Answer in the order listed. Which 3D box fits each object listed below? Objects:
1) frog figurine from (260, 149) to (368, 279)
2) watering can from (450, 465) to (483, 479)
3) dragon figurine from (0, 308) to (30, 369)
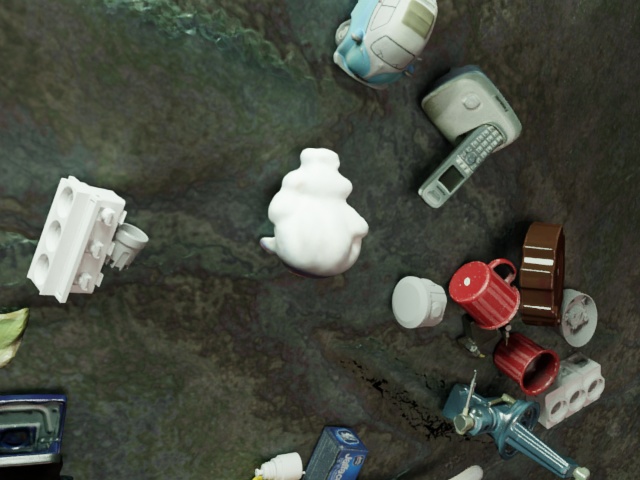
[{"bbox_3d":[0.002,-0.034,0.682,0.137,0.125,0.157,19,112,-10],"label":"frog figurine"},{"bbox_3d":[0.131,0.511,0.926,0.221,0.105,0.348,40,89,-30],"label":"watering can"},{"bbox_3d":[-0.434,0.073,0.539,0.410,0.124,0.239,-54,138,2],"label":"dragon figurine"}]
